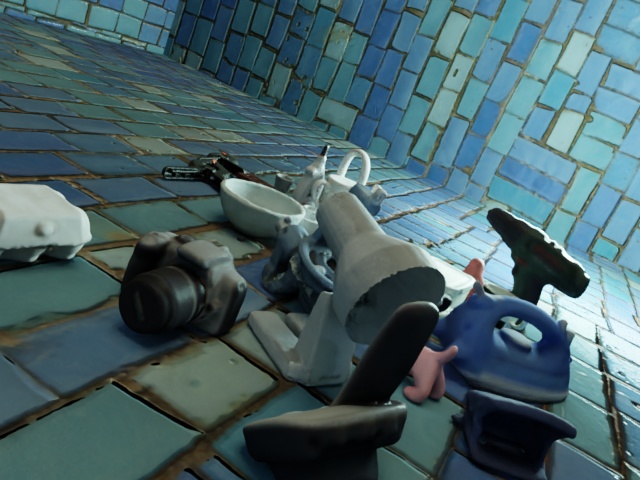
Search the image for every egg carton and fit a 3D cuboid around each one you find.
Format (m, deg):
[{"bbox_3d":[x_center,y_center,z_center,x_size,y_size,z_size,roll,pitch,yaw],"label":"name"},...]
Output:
[{"bbox_3d":[-0.356,-0.020,0.679,0.107,0.069,0.151,32,19,27],"label":"egg carton"}]

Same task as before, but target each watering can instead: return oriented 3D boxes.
[{"bbox_3d":[0.062,-0.109,1.281,0.100,0.194,0.173,33,20,31],"label":"watering can"}]

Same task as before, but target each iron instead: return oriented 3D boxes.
[{"bbox_3d":[0.303,0.154,0.873,0.259,0.141,0.118,18,17,-16],"label":"iron"}]

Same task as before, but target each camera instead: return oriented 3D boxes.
[{"bbox_3d":[-0.172,0.046,0.661,0.143,0.101,0.137,28,17,18],"label":"camera"}]

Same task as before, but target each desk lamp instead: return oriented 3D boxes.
[{"bbox_3d":[0.024,0.064,0.663,0.118,0.213,0.202,9,21,-38],"label":"desk lamp"}]

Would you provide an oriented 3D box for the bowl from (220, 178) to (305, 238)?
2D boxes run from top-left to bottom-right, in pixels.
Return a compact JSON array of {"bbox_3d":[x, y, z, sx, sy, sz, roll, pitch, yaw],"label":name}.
[{"bbox_3d":[-0.116,-0.050,1.073,0.167,0.075,0.167,21,17,-6],"label":"bowl"}]

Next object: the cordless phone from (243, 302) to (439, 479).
[{"bbox_3d":[0.026,0.130,0.514,0.148,0.185,0.093,4,25,-46],"label":"cordless phone"}]

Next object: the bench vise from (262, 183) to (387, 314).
[{"bbox_3d":[0.001,0.004,0.809,0.206,0.220,0.122,31,19,26],"label":"bench vise"}]

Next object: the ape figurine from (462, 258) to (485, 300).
[{"bbox_3d":[0.319,0.081,1.206,0.077,0.092,0.076,29,18,21],"label":"ape figurine"}]

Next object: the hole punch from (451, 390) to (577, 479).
[{"bbox_3d":[0.226,0.215,0.676,0.109,0.091,0.101,21,17,-6],"label":"hole punch"}]

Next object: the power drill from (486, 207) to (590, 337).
[{"bbox_3d":[0.386,0.073,1.114,0.228,0.208,0.076,32,19,29],"label":"power drill"}]

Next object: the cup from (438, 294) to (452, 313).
[{"bbox_3d":[0.138,0.111,0.874,0.118,0.095,0.091,15,18,-24],"label":"cup"}]

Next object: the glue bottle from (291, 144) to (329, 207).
[{"bbox_3d":[-0.016,-0.137,1.301,0.037,0.173,0.078,33,19,31],"label":"glue bottle"}]

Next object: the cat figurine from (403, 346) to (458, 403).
[{"bbox_3d":[0.124,0.131,0.755,0.067,0.118,0.127,3,26,-48],"label":"cat figurine"}]
